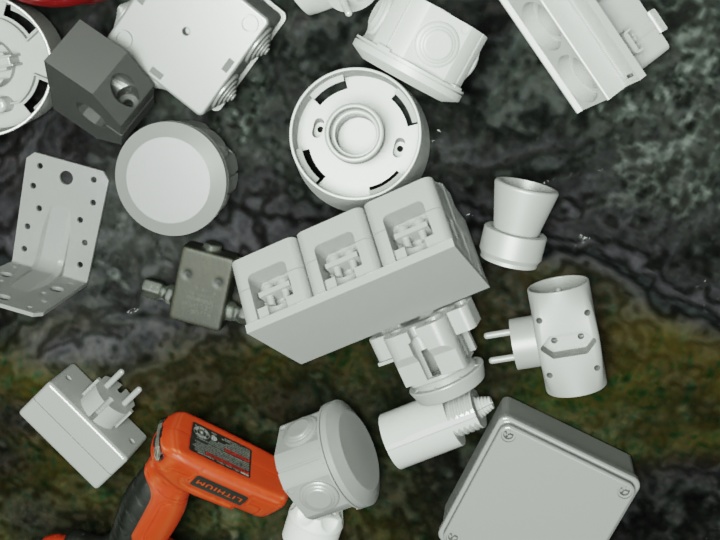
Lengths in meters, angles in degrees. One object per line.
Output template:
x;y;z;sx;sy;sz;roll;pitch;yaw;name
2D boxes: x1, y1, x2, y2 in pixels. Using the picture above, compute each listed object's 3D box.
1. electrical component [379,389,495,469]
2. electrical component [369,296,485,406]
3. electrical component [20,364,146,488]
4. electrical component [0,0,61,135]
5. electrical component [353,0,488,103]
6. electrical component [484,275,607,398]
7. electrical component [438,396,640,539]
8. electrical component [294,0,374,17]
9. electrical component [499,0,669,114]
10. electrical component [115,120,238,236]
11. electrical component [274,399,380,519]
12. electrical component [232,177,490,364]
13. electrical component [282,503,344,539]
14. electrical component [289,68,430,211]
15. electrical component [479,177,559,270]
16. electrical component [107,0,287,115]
0.059;0.111;0.785;0.081;0.043;0.043;-24;99;13;electrical component
0.054;0.060;0.766;0.078;0.058;0.057;-22;99;22;electrical component
-0.199;0.107;0.822;0.076;0.047;0.083;-43;94;16;electrical component
-0.262;-0.146;0.761;0.099;0.064;0.099;2;104;8;electrical component
0.040;-0.148;0.707;0.080;0.080;0.051;29;101;1;electrical component
0.128;0.049;0.760;0.079;0.043;0.077;-10;102;11;electrical component
0.129;0.166;0.781;0.109;0.056;0.108;26;106;2;electrical component
-0.010;-0.197;0.707;0.077;0.079;0.044;-32;141;15;electrical component
0.137;-0.171;0.690;0.063;0.079;0.121;-38;96;-14;electrical component
-0.129;-0.068;0.767;0.080;0.051;0.080;2;104;8;electrical component
-0.022;0.140;0.787;0.051;0.080;0.080;-23;99;19;electrical component
0.000;0.000;0.739;0.150;0.089;0.061;-23;65;13;electrical component
-0.039;0.207;0.824;0.043;0.043;0.062;18;107;4;electrical component
-0.001;-0.090;0.748;0.099;0.064;0.099;0;90;5;electrical component
0.109;-0.032;0.742;0.045;0.045;0.055;13;106;5;electrical component
-0.114;-0.166;0.741;0.100;0.048;0.099;38;109;-5;electrical component
